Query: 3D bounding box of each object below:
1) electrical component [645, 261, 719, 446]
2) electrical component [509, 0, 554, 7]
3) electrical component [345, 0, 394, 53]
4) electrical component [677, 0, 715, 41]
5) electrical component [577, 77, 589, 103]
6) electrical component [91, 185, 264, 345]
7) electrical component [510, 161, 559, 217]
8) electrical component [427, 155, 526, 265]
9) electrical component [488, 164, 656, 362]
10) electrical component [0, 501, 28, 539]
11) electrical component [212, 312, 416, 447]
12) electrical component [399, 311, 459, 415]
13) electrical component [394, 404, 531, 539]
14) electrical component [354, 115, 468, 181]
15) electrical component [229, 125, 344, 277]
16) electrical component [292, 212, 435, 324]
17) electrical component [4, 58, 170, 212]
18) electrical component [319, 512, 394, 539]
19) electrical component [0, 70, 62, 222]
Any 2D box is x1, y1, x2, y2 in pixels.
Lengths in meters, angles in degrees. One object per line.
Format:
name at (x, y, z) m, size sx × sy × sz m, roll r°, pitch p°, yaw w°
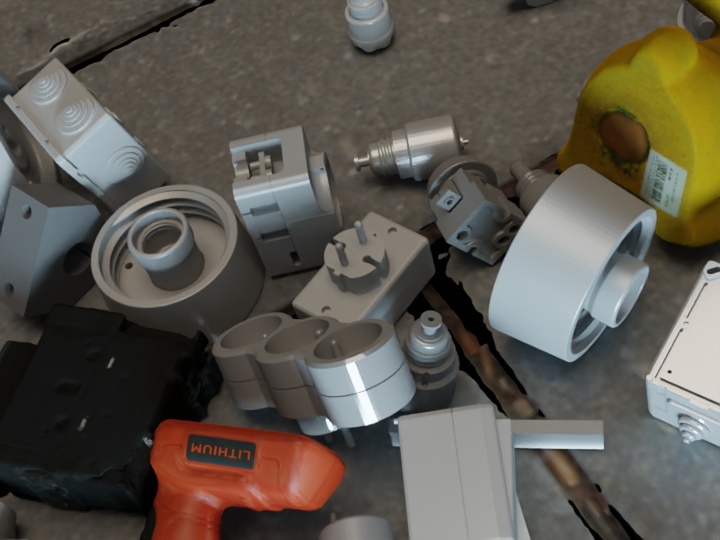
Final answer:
electrical component at (0.199, 0.056, 0.586) m, size 0.062 × 0.061 × 0.096 m, roll 24°, pitch 71°, yaw 27°
electrical component at (0.139, -0.242, 0.813) m, size 0.078 × 0.058 × 0.057 m, roll -17°, pitch 56°, yaw 2°
electrical component at (0.005, -0.195, 0.808) m, size 0.035 × 0.061 × 0.035 m, roll -6°, pitch 54°, yaw 9°
electrical component at (0.263, -0.185, 0.746) m, size 0.080 × 0.051 × 0.080 m, roll -6°, pitch 54°, yaw 9°
electrical component at (0.179, -0.129, 0.737) m, size 0.035 × 0.035 × 0.061 m, roll 34°, pitch 66°, yaw 31°
electrical component at (-0.123, -0.007, 0.704) m, size 0.108 × 0.060 × 0.108 m, roll -6°, pitch 54°, yaw 9°
electrical component at (0.117, -0.048, 0.693) m, size 0.035 × 0.035 × 0.061 m, roll -28°, pitch 51°, yaw -7°
electrical component at (0.071, -0.041, 0.686) m, size 0.048 × 0.066 × 0.055 m, roll -48°, pitch 41°, yaw 22°
electrical component at (0.128, 0.001, 0.612) m, size 0.060 × 0.108 × 0.108 m, roll 31°, pitch 66°, yaw 23°
electrical component at (-0.209, 0.171, 0.607) m, size 0.079 × 0.043 × 0.077 m, roll -3°, pitch 54°, yaw 11°
electrical component at (-0.023, 0.070, 0.618) m, size 0.138 × 0.073 × 0.052 m, roll 1°, pitch 28°, yaw 48°
electrical component at (0.037, 0.052, 0.616) m, size 0.040 × 0.078 × 0.040 m, roll 2°, pitch 50°, yaw -2°
electrical component at (0.056, 0.126, 0.564) m, size 0.061 × 0.061 × 0.096 m, roll -10°, pitch 53°, yaw 7°
electrical component at (0.035, -0.080, 0.731) m, size 0.078 × 0.040 × 0.040 m, roll -10°, pitch 53°, yaw 6°
electrical component at (-0.044, -0.044, 0.693) m, size 0.056 × 0.089 × 0.050 m, roll -12°, pitch 53°, yaw 4°
electrical component at (0.000, 0.000, 0.660) m, size 0.047 × 0.075 × 0.083 m, roll 28°, pitch 65°, yaw 28°
electrical component at (-0.190, -0.092, 0.758) m, size 0.048 × 0.099 × 0.100 m, roll -44°, pitch 56°, yaw -3°
electrical component at (0.002, 0.165, 0.562) m, size 0.040 × 0.040 × 0.078 m, roll -14°, pitch 53°, yaw 3°
electrical component at (-0.268, -0.085, 0.769) m, size 0.060 × 0.108 × 0.108 m, roll -24°, pitch 53°, yaw 4°
